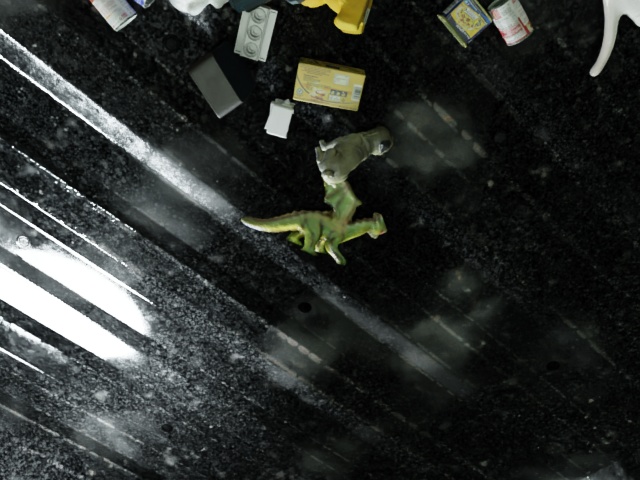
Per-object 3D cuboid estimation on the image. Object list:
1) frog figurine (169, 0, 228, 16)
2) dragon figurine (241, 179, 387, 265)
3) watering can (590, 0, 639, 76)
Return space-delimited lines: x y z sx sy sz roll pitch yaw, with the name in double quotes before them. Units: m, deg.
"frog figurine" -0.267 -0.579 1.178 0.159 0.123 0.136 25 99 0
"dragon figurine" 0.005 -0.075 1.483 0.409 0.123 0.241 22 100 -13
"watering can" 0.706 -0.563 1.171 0.223 0.106 0.343 35 115 -16
